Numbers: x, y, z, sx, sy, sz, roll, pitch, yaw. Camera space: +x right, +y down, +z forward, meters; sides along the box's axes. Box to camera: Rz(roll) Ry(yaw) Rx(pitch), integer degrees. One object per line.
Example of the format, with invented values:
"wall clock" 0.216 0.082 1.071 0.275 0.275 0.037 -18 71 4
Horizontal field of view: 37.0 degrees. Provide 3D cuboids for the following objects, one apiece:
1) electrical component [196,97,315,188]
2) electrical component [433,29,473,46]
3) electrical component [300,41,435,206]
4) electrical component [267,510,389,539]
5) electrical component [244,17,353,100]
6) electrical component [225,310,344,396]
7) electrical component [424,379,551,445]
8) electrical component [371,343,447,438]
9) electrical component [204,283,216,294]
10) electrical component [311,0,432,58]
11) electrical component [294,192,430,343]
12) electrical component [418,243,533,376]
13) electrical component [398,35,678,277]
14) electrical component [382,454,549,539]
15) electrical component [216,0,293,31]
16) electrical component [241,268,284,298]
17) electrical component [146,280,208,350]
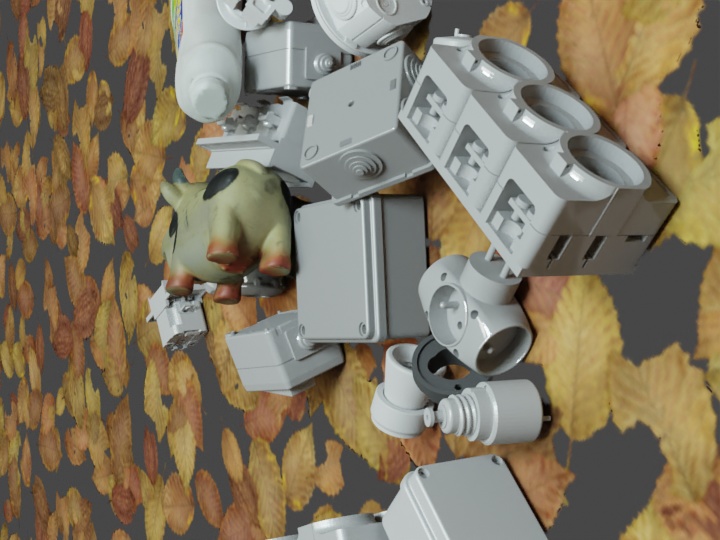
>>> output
"electrical component" -0.079 -0.109 0.932 0.121 0.079 0.063 7 75 57
"electrical component" 0.066 -0.123 0.725 0.040 0.040 0.078 23 110 56
"electrical component" 0.007 -0.104 0.758 0.100 0.048 0.099 -19 49 32
"electrical component" -0.012 0.220 0.799 0.186 0.105 0.060 -34 62 53
"electrical component" -0.048 -0.175 0.885 0.096 0.062 0.061 7 97 58
"electrical component" -0.059 0.069 0.902 0.096 0.062 0.061 -12 100 57
"electrical component" 0.079 0.091 0.682 0.040 0.078 0.040 179 90 -72
"electrical component" 0.034 0.087 0.778 0.045 0.045 0.055 45 128 48
"electrical component" -0.126 -0.008 1.032 0.043 0.043 0.062 51 130 44
"electrical component" 0.008 -0.199 0.779 0.051 0.080 0.080 -24 71 50
"electrical component" 0.000 0.000 0.819 0.109 0.056 0.108 -6 86 58
"electrical component" 0.081 0.015 0.702 0.077 0.044 0.079 54 133 43
"electrical component" 0.101 -0.069 0.625 0.150 0.089 0.061 59 137 39
"electrical component" 0.074 0.180 0.687 0.113 0.078 0.057 62 142 36
"electrical component" -0.087 -0.217 0.850 0.048 0.066 0.055 -55 12 -13
"electrical component" -0.092 -0.006 0.978 0.048 0.048 0.062 -8 78 58
"electrical component" -0.191 0.047 1.138 0.081 0.042 0.063 -44 58 50
